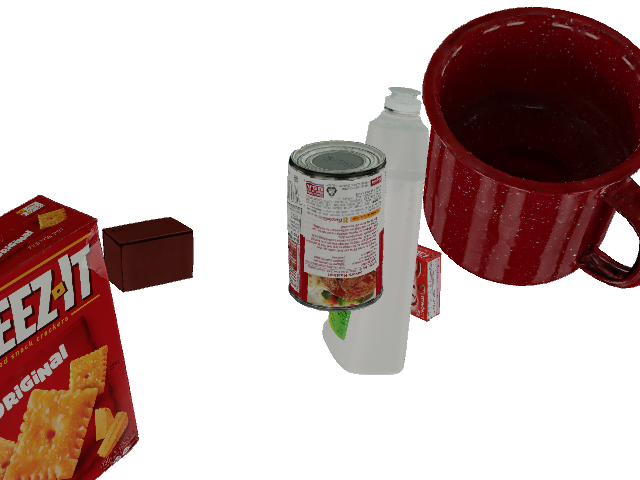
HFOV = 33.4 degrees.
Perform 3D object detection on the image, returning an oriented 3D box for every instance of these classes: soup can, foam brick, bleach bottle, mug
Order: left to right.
[{"bbox_3d":[-0.172,0.013,1.063,0.078,0.051,0.053,-12,23,-29],"label":"foam brick"},{"bbox_3d":[0.011,-0.011,0.742,0.068,0.102,0.068,0,25,0],"label":"soup can"},{"bbox_3d":[0.055,-0.012,0.950,0.068,0.251,0.102,3,19,-14],"label":"bleach bottle"},{"bbox_3d":[0.093,-0.027,0.435,0.093,0.117,0.081,-36,-26,-21],"label":"mug"}]

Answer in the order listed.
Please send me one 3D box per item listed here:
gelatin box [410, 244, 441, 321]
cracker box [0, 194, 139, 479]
[{"bbox_3d":[0.113,0.047,1.327,0.030,0.089,0.073,-26,35,-38],"label":"gelatin box"},{"bbox_3d":[-0.217,0.101,0.756,0.072,0.214,0.163,19,39,30],"label":"cracker box"}]
